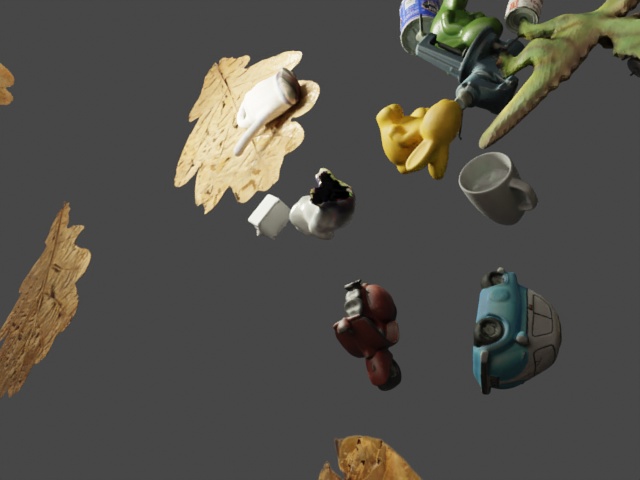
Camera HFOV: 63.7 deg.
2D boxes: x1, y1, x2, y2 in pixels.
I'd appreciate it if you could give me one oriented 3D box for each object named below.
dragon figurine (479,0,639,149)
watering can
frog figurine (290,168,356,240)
[{"bbox_3d":[0.433,-0.305,0.832,0.242,0.120,0.416,2,57,53],"label":"dragon figurine"},{"bbox_3d":[-0.163,-0.395,1.550,0.222,0.102,0.356,-26,40,24],"label":"watering can"},{"bbox_3d":[0.003,-0.055,1.084,0.156,0.122,0.141,116,154,-47],"label":"frog figurine"}]
